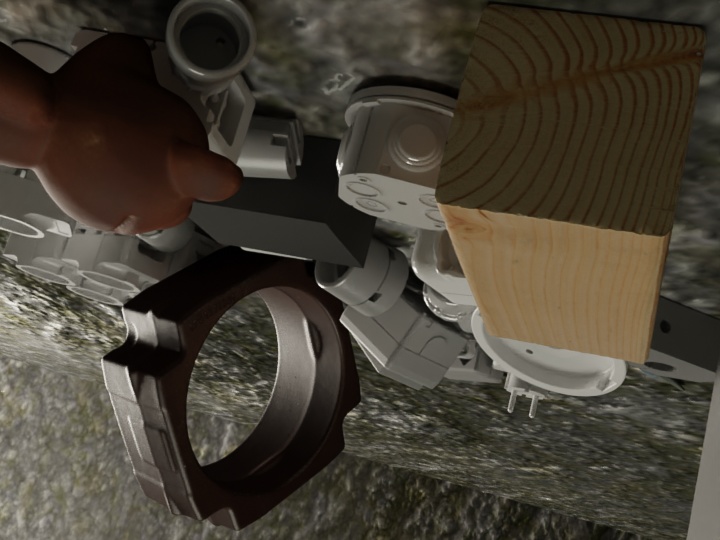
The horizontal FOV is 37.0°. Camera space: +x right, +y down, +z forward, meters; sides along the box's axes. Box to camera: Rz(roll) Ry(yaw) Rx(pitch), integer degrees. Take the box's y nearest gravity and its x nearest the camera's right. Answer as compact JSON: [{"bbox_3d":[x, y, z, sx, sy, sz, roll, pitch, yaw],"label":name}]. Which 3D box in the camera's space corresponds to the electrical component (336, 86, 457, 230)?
[{"bbox_3d":[0.028,-0.057,0.550,0.080,0.051,0.080,14,166,4],"label":"electrical component"}]

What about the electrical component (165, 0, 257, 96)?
[{"bbox_3d":[-0.071,-0.103,0.500,0.040,0.040,0.046,18,171,-11],"label":"electrical component"}]

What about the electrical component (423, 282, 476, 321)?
[{"bbox_3d":[0.069,0.005,0.764,0.048,0.048,0.062,13,159,10],"label":"electrical component"}]

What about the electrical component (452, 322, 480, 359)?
[{"bbox_3d":[0.070,0.051,0.940,0.081,0.042,0.064,3,163,43],"label":"electrical component"}]

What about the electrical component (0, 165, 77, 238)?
[{"bbox_3d":[-0.259,-0.060,0.821,0.089,0.055,0.050,17,166,-8],"label":"electrical component"}]

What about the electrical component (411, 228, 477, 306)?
[{"bbox_3d":[0.084,-0.010,0.665,0.095,0.053,0.059,5,163,34],"label":"electrical component"}]

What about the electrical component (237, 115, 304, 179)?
[{"bbox_3d":[-0.059,-0.070,0.613,0.046,0.040,0.040,6,164,13],"label":"electrical component"}]

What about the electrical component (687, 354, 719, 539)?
[{"bbox_3d":[0.248,0.092,0.615,0.060,0.186,0.105,15,166,-1],"label":"electrical component"}]

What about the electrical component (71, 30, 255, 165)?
[{"bbox_3d":[-0.108,-0.087,0.574,0.089,0.050,0.055,12,165,13],"label":"electrical component"}]

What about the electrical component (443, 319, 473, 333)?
[{"bbox_3d":[0.093,0.027,0.820,0.081,0.043,0.043,5,163,36],"label":"electrical component"}]

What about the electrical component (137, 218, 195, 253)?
[{"bbox_3d":[-0.158,-0.042,0.819,0.040,0.040,0.078,9,165,23],"label":"electrical component"}]

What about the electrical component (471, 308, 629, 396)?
[{"bbox_3d":[0.137,0.030,0.732,0.108,0.060,0.108,21,150,13],"label":"electrical component"}]

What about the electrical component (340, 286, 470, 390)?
[{"bbox_3d":[0.030,0.047,0.877,0.062,0.061,0.096,28,-170,-41],"label":"electrical component"}]

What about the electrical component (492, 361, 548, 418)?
[{"bbox_3d":[0.147,0.088,0.930,0.066,0.076,0.047,13,166,7],"label":"electrical component"}]

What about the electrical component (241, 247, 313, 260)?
[{"bbox_3d":[-0.068,-0.034,0.752,0.081,0.043,0.043,9,165,24],"label":"electrical component"}]

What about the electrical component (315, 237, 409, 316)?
[{"bbox_3d":[0.000,0.000,0.792,0.047,0.055,0.055,30,160,-35],"label":"electrical component"}]

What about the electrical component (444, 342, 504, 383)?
[{"bbox_3d":[0.112,0.081,0.999,0.077,0.047,0.066,27,162,-39],"label":"electrical component"}]

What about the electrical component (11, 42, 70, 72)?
[{"bbox_3d":[-0.188,-0.091,0.612,0.044,0.065,0.044,14,166,4],"label":"electrical component"}]

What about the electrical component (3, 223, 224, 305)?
[{"bbox_3d":[-0.218,-0.011,0.948,0.186,0.060,0.105,4,162,43],"label":"electrical component"}]
